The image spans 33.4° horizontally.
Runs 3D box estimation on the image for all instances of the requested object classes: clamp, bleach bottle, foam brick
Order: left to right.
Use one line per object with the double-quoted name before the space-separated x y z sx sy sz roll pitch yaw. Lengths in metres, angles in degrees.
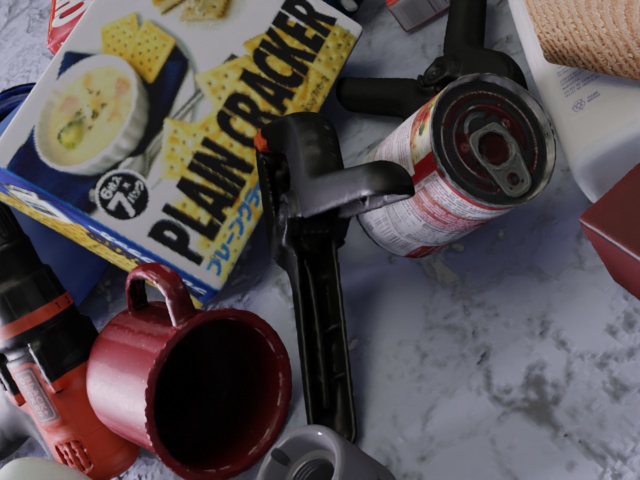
"clamp" -0.004 0.001 0.582 0.210 0.036 0.165 -121 36 -60
"clamp" 0.069 -0.088 0.651 0.120 0.039 0.171 -40 34 22
"bleach bottle" 0.152 -0.138 0.571 0.103 0.068 0.251 -25 50 22
"foam brick" 0.164 0.005 0.470 0.053 0.051 0.078 -42 38 -1

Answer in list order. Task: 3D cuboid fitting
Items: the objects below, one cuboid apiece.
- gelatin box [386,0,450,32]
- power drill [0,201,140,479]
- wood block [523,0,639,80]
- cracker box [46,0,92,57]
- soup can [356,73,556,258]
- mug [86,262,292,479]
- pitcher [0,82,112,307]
"gelatin box" 0.087 -0.192 0.735 0.089 0.030 0.073 -27 40 21
"power drill" -0.213 0.078 0.656 0.188 0.184 0.057 -21 7 36
"wood block" 0.179 -0.176 0.481 0.091 0.090 0.206 21 67 40
"cracker box" -0.145 -0.255 0.964 0.214 0.072 0.164 -30 40 19
"soup can" 0.065 -0.034 0.548 0.068 0.068 0.102 -64 12 -23
"mug" -0.079 0.067 0.584 0.093 0.117 0.082 -29 23 -33
"pitcher" -0.181 -0.057 0.768 0.242 0.149 0.145 -52 18 -15
